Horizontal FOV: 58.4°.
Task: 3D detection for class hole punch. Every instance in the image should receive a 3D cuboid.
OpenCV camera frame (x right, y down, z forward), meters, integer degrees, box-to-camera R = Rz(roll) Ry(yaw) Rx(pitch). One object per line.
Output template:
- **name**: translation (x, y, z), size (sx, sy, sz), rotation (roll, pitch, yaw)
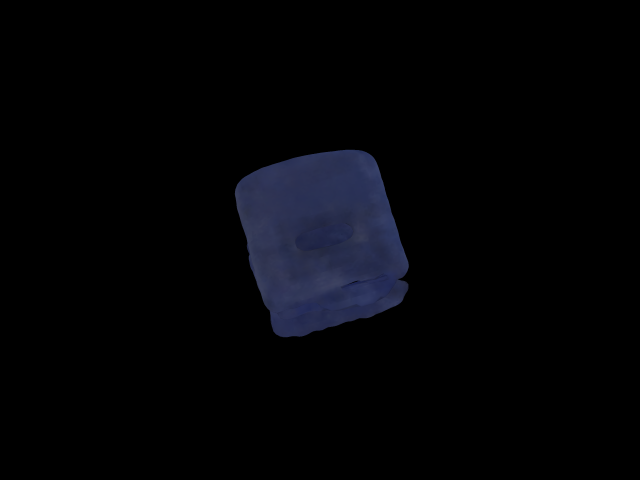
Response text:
- **hole punch**: translation (0.004, 0.001, 0.400), size (0.109, 0.091, 0.101), rotation (-15, 54, -11)
